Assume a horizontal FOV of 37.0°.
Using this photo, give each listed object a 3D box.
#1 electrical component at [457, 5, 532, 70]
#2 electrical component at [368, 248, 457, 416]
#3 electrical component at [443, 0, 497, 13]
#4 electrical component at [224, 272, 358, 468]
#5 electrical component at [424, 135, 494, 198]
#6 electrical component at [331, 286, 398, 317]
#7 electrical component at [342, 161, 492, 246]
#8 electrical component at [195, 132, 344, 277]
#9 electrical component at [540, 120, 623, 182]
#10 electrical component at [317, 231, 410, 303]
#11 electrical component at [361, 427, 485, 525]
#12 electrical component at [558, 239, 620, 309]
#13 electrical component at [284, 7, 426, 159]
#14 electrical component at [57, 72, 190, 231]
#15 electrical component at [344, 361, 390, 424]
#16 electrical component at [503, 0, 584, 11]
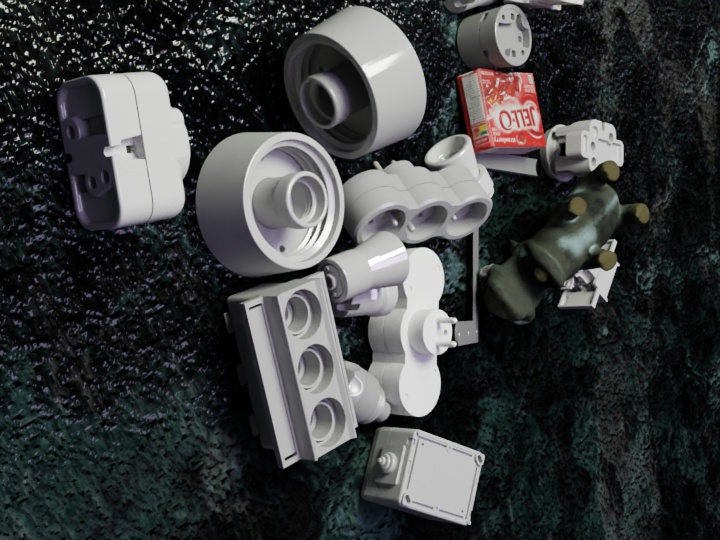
[{"bbox_3d":[0.122,-0.210,0.982,0.055,0.047,0.055,2,88,-46],"label":"electrical component"},{"bbox_3d":[0.050,0.050,0.880,0.052,0.074,0.138,7,84,-46],"label":"electrical component"},{"bbox_3d":[0.100,-0.254,0.968,0.046,0.040,0.040,-30,110,-36],"label":"electrical component"},{"bbox_3d":[-0.052,0.071,0.782,0.079,0.063,0.121,-23,105,-44],"label":"electrical component"},{"bbox_3d":[0.088,-0.084,0.945,0.045,0.045,0.055,-53,124,-33],"label":"electrical component"},{"bbox_3d":[0.001,0.019,0.856,0.046,0.040,0.040,-5,93,-40],"label":"electrical component"},{"bbox_3d":[0.037,-0.064,0.883,0.138,0.052,0.073,-7,51,-36],"label":"electrical component"},{"bbox_3d":[-0.058,-0.049,0.781,0.108,0.060,0.108,2,87,-46],"label":"electrical component"},{"bbox_3d":[0.217,-0.118,1.072,0.078,0.057,0.058,5,85,-46],"label":"electrical component"},{"bbox_3d":[0.000,0.000,0.811,0.065,0.044,0.044,-22,104,-40],"label":"electrical component"},{"bbox_3d":[0.045,0.167,0.886,0.096,0.061,0.061,25,71,-35],"label":"electrical component"},{"bbox_3d":[0.224,-0.003,1.086,0.064,0.042,0.081,43,59,-34],"label":"electrical component"},{"bbox_3d":[-0.011,-0.135,0.803,0.060,0.108,0.108,-33,112,-35],"label":"electrical component"},{"bbox_3d":[-0.150,-0.077,0.691,0.059,0.054,0.095,-15,100,-45],"label":"electrical component"},{"bbox_3d":[-0.001,0.101,0.848,0.062,0.043,0.043,36,64,-41],"label":"electrical component"},{"bbox_3d":[0.172,-0.299,0.964,0.079,0.063,0.121,-5,102,-45],"label":"electrical component"}]
